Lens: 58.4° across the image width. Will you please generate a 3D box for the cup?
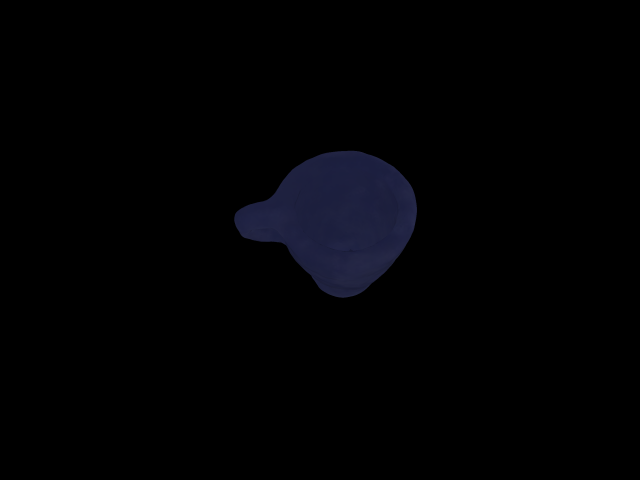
[{"bbox_3d":[0.004,0.001,0.400,0.118,0.095,0.091,-5,59,-3],"label":"cup"}]
